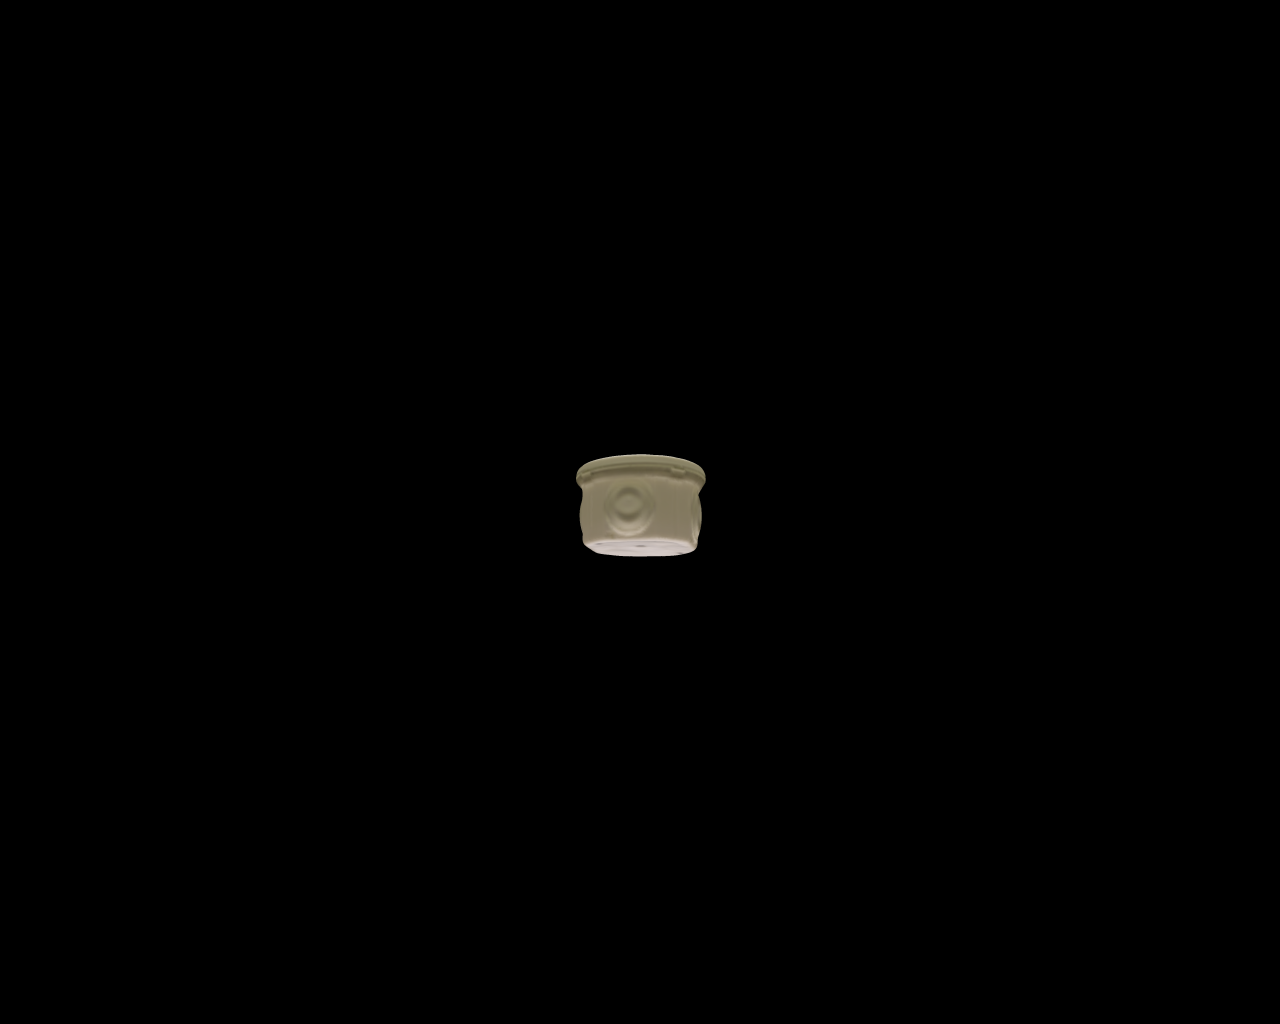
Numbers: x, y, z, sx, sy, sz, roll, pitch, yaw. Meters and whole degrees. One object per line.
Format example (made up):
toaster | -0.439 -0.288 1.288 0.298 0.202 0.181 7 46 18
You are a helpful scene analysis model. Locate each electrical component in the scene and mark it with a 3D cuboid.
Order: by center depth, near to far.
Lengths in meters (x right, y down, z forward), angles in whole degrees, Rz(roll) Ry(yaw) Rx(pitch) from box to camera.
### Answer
electrical component | 0.001 -0.003 0.650 0.080 0.051 0.080 0 -11 0
